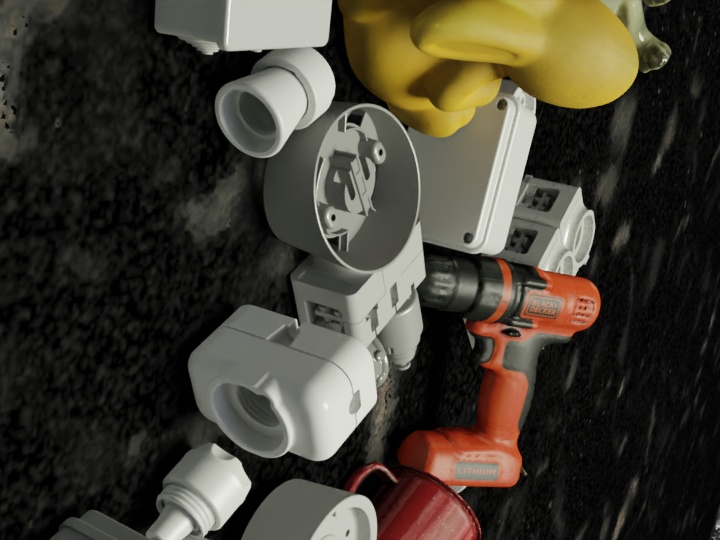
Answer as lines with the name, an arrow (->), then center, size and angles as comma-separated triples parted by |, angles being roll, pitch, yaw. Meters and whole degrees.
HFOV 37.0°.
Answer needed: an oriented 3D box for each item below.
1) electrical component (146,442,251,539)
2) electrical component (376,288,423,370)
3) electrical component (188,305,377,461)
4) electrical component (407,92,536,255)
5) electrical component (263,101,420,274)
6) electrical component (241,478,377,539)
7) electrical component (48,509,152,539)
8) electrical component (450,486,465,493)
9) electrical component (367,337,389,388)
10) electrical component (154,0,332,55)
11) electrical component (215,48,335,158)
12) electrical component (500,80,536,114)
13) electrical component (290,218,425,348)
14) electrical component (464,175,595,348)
electrical component -> -0.095, 0.132, 0.609 | 0.062, 0.043, 0.043 | -48, 142, -38
electrical component -> 0.026, 0.042, 0.783 | 0.040, 0.040, 0.078 | -51, 144, -36
electrical component -> -0.047, 0.065, 0.606 | 0.059, 0.095, 0.053 | -46, 141, -42
electrical component -> 0.072, -0.072, 0.768 | 0.057, 0.078, 0.113 | 7, 97, -64
electrical component -> -0.010, -0.052, 0.645 | 0.099, 0.064, 0.099 | -36, 134, -49
electrical component -> -0.042, 0.192, 0.715 | 0.108, 0.060, 0.108 | -36, 133, -49
electrical component -> -0.125, 0.187, 0.547 | 0.057, 0.078, 0.113 | -40, 137, -43
electrical component -> 0.092, 0.170, 0.965 | 0.078, 0.040, 0.040 | -23, 123, -56
electrical component -> -0.015, 0.068, 0.721 | 0.062, 0.048, 0.048 | -29, 129, -45
electrical component -> -0.055, -0.156, 0.529 | 0.100, 0.048, 0.099 | -21, 122, -56
electrical component -> -0.045, -0.093, 0.583 | 0.055, 0.045, 0.045 | -47, 141, -41
electrical component -> 0.103, -0.121, 0.832 | 0.055, 0.047, 0.055 | -36, 134, -49
electrical component -> 0.000, 0.000, 0.705 | 0.089, 0.050, 0.055 | -48, 142, -40
electrical component -> 0.155, 0.002, 0.971 | 0.150, 0.062, 0.089 | -58, 148, -28
